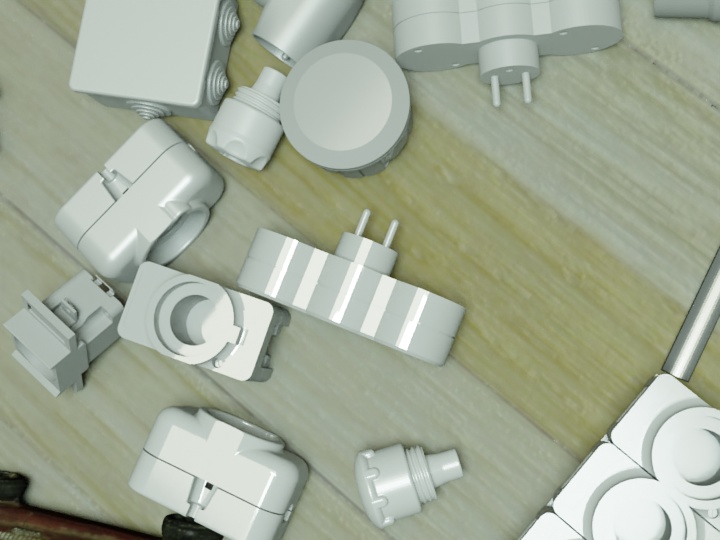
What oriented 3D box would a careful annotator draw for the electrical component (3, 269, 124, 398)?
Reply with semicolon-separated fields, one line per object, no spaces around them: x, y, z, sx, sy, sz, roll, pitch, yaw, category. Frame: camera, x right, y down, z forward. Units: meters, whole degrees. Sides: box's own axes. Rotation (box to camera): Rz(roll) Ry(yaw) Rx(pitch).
-0.182;0.037;0.672;0.042;0.081;0.064;40;62;11;electrical component

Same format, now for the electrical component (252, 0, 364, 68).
-0.044;-0.179;0.691;0.079;0.043;0.077;35;90;12;electrical component

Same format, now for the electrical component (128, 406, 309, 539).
-0.083;0.121;0.654;0.095;0.054;0.059;23;87;12;electrical component

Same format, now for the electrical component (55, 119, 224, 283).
-0.136;-0.040;0.683;0.095;0.054;0.059;-45;78;1;electrical component

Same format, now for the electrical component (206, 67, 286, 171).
-0.067;-0.098;0.685;0.043;0.043;0.062;26;87;12;electrical component

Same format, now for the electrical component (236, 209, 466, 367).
0.000;0.000;0.656;0.138;0.052;0.073;21;87;12;electrical component

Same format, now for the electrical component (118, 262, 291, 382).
-0.097;0.033;0.667;0.089;0.056;0.050;18;86;11;electrical component

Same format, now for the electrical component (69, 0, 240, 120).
-0.131;-0.147;0.699;0.100;0.048;0.099;9;85;11;electrical component

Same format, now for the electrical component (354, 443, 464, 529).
0.030;0.124;0.641;0.062;0.048;0.048;-17;80;0;electrical component

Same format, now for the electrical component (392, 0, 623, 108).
0.090;-0.136;0.658;0.138;0.052;0.073;-5;82;9;electrical component

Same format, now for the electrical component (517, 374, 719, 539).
0.157;0.143;0.606;0.089;0.062;0.150;40;91;12;electrical component

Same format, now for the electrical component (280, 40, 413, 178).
-0.006;-0.098;0.670;0.080;0.051;0.080;-1;83;10;electrical component

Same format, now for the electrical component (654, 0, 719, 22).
0.203;-0.170;0.651;0.046;0.040;0.040;3;83;16;electrical component
